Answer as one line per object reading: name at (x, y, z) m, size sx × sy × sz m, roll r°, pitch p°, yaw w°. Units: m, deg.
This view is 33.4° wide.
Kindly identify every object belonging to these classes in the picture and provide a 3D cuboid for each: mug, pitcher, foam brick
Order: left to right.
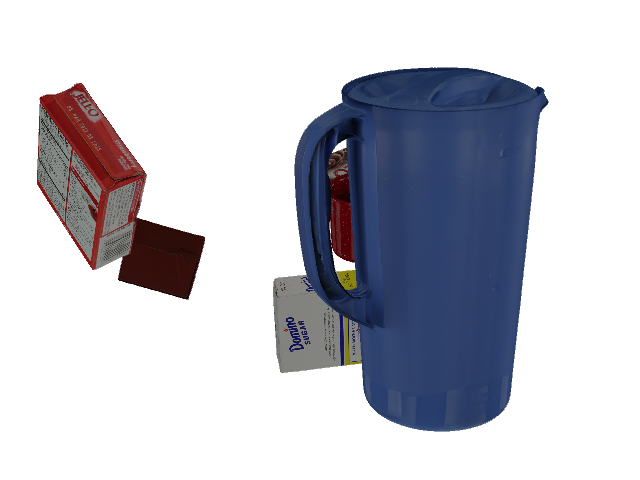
foam brick at (-0.166, 0.019, 1.116) m, size 0.078 × 0.051 × 0.053 m, roll 17°, pitch 29°, yaw -5°
mug at (0.060, -0.030, 1.254) m, size 0.093 × 0.081 × 0.117 m, roll 17°, pitch 33°, yaw 33°
pitcher at (0.073, 0.007, 0.742) m, size 0.149 × 0.243 × 0.144 m, roll 5°, pitch 21°, yaw 17°

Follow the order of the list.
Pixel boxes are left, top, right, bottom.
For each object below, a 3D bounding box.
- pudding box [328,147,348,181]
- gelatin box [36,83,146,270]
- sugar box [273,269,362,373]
pudding box at (0.037, -0.089, 1.500) m, size 0.113 × 0.039 × 0.090 m, roll -25°, pitch 40°, yaw -33°
gelatin box at (-0.137, -0.037, 0.631) m, size 0.030 × 0.073 × 0.089 m, roll -26°, pitch -22°, yaw -30°
sugar box at (0.042, 0.076, 1.071) m, size 0.176 × 0.093 × 0.048 m, roll -4°, pitch 28°, yaw -5°
